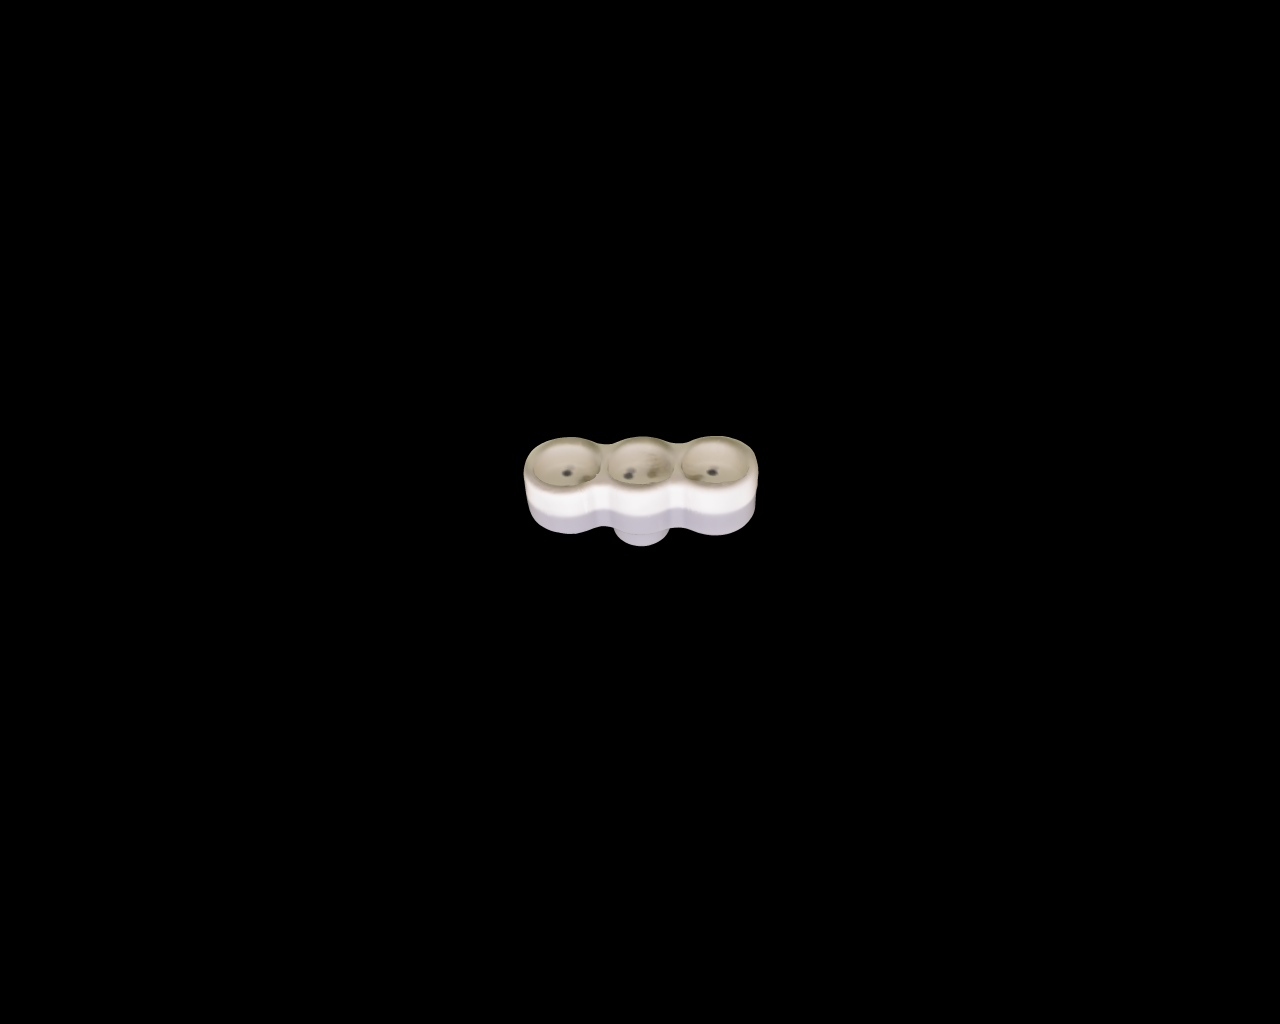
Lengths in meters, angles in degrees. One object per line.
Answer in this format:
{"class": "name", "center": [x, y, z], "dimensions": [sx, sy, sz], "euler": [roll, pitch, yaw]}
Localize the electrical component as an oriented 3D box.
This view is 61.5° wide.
{"class": "electrical component", "center": [0.001, -0.003, 0.650], "dimensions": [0.138, 0.073, 0.052], "euler": [0, 44, 0]}
